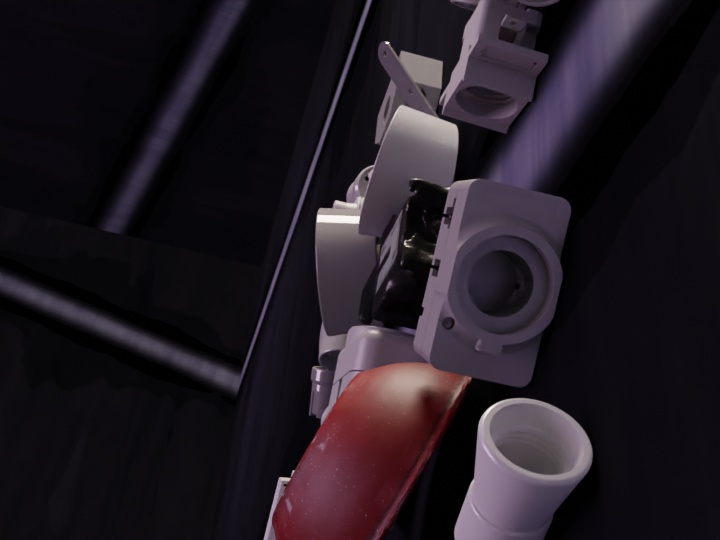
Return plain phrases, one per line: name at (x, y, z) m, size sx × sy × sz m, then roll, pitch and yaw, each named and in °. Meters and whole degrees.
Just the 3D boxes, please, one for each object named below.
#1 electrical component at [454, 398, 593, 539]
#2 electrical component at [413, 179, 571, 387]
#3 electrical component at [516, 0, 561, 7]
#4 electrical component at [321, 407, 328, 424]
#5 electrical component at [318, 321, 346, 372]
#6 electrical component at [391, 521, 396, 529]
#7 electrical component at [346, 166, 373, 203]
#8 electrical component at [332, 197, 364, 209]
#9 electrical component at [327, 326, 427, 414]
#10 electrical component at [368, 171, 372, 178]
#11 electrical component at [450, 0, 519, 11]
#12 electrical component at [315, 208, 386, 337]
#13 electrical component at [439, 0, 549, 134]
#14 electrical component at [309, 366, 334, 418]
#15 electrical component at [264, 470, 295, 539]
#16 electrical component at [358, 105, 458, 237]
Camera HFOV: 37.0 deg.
electrical component at (0.061, 0.088, 0.423) m, size 0.044 × 0.044 × 0.065 m, roll -87°, pitch 8°, yaw -53°
electrical component at (0.062, 0.005, 0.510) m, size 0.056 × 0.050 × 0.089 m, roll -152°, pitch 75°, yaw -83°
electrical component at (0.099, -0.192, 0.601) m, size 0.077 × 0.044 × 0.079 m, roll -96°, pitch 20°, yaw -68°
electrical component at (-0.013, 0.134, 0.903) m, size 0.061 × 0.035 × 0.035 m, roll -127°, pitch 51°, yaw -77°
electrical component at (-0.016, 0.062, 1.001) m, size 0.079 × 0.044 × 0.077 m, roll 114°, pitch 167°, yaw -53°
electrical component at (0.003, 0.132, 0.691) m, size 0.078 × 0.058 × 0.057 m, roll 2°, pitch -74°, yaw -75°
electrical component at (0.013, -0.073, 1.021) m, size 0.055 × 0.045 × 0.045 m, roll 138°, pitch 144°, yaw -76°
electrical component at (0.006, -0.047, 0.966) m, size 0.043 × 0.062 × 0.043 m, roll -167°, pitch 90°, yaw -83°
electrical component at (0.014, 0.074, 0.732) m, size 0.095 × 0.054 × 0.059 m, roll 128°, pitch 154°, yaw -73°
electrical component at (0.032, -0.054, 0.870) m, size 0.048 × 0.048 × 0.062 m, roll -98°, pitch 4°, yaw -70°
electrical component at (0.091, -0.204, 0.683) m, size 0.079 × 0.044 × 0.077 m, roll -119°, pitch 42°, yaw -77°
electrical component at (0.000, 0.000, 0.899) m, size 0.108 × 0.060 × 0.108 m, roll -4°, pitch -90°, yaw -85°
electrical component at (0.080, -0.123, 0.637) m, size 0.081 × 0.042 × 0.063 m, roll 125°, pitch 160°, yaw -69°
electrical component at (-0.029, 0.118, 1.028) m, size 0.040 × 0.040 × 0.046 m, roll -170°, pitch 88°, yaw -82°
electrical component at (-0.031, 0.215, 0.776) m, size 0.063 × 0.079 × 0.121 m, roll 27°, pitch 104°, yaw 60°
electrical component at (0.034, -0.069, 0.790) m, size 0.099 × 0.064 × 0.099 m, roll -167°, pitch 90°, yaw -82°
